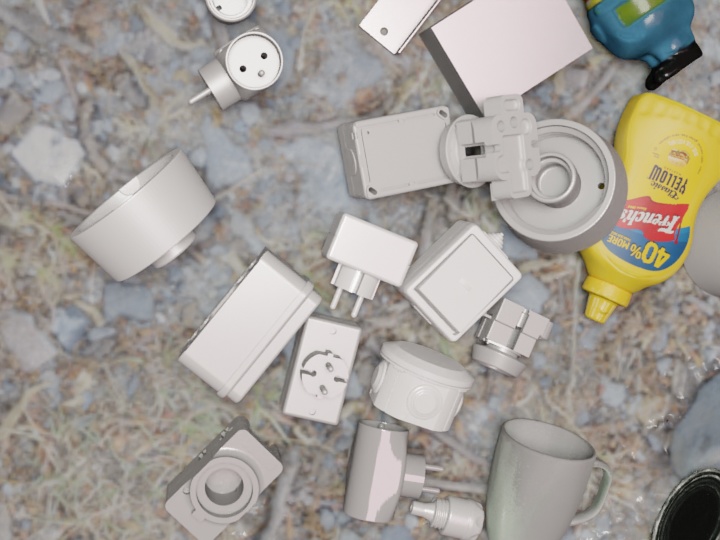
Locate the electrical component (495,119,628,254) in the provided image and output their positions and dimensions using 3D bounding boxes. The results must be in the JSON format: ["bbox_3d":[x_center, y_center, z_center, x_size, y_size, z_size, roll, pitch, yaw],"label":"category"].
[{"bbox_3d":[0.158,-0.070,0.867,0.108,0.060,0.108,-2,84,19],"label":"electrical component"}]

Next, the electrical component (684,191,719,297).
[{"bbox_3d":[0.339,-0.021,0.934,0.099,0.064,0.099,-3,99,-22],"label":"electrical component"}]

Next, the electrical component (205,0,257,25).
[{"bbox_3d":[-0.102,-0.212,0.843,0.040,0.046,0.040,-1,96,-8],"label":"electrical component"}]

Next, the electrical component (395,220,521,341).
[{"bbox_3d":[0.086,0.004,0.887,0.096,0.061,0.061,-44,100,-2],"label":"electrical component"}]

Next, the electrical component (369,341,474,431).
[{"bbox_3d":[0.049,0.094,0.883,0.080,0.080,0.051,20,98,-10],"label":"electrical component"}]

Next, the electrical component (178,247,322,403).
[{"bbox_3d":[-0.087,0.043,0.857,0.057,0.078,0.113,39,89,-8],"label":"electrical component"}]

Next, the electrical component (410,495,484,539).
[{"bbox_3d":[0.073,0.210,0.922,0.061,0.035,0.035,14,94,-8],"label":"electrical component"}]

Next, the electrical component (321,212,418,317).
[{"bbox_3d":[0.000,0.000,0.880,0.066,0.047,0.076,22,91,-9],"label":"electrical component"}]

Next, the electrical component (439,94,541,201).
[{"bbox_3d":[0.100,-0.093,0.833,0.058,0.057,0.078,-12,98,-41],"label":"electrical component"}]

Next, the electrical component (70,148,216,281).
[{"bbox_3d":[-0.160,-0.037,0.825,0.108,0.108,0.060,-39,106,-3],"label":"electrical component"}]

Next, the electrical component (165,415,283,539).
[{"bbox_3d":[-0.111,0.171,0.878,0.089,0.056,0.050,-45,100,-2],"label":"electrical component"}]

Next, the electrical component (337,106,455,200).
[{"bbox_3d":[0.035,-0.096,0.873,0.096,0.061,0.061,-12,99,-15],"label":"electrical component"}]

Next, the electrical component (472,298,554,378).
[{"bbox_3d":[0.124,0.058,0.907,0.066,0.048,0.055,25,84,-10],"label":"electrical component"}]

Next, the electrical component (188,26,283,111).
[{"bbox_3d":[-0.099,-0.150,0.834,0.079,0.077,0.044,-32,100,-4],"label":"electrical component"}]

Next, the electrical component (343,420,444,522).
[{"bbox_3d":[0.031,0.171,0.904,0.079,0.044,0.077,10,91,-8],"label":"electrical component"}]

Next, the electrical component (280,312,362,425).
[{"bbox_3d":[-0.030,0.082,0.871,0.047,0.076,0.083,14,94,-10],"label":"electrical component"}]
